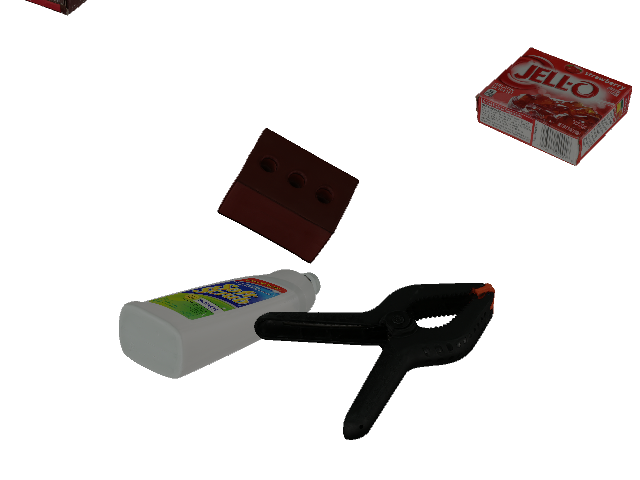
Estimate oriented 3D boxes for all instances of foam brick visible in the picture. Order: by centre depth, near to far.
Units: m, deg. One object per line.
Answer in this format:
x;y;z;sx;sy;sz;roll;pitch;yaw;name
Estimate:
-0.023;-0.031;0.751;0.078;0.053;0.051;28;-31;-3;foam brick

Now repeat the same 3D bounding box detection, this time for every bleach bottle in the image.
-0.097;0.078;1.191;0.103;0.068;0.250;20;26;35;bleach bottle

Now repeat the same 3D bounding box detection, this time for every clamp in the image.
0.067;0.089;0.913;0.209;0.036;0.165;-15;37;-18;clamp

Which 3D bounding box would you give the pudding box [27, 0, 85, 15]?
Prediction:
-0.202;-0.218;0.800;0.090;0.039;0.113;20;38;7;pudding box

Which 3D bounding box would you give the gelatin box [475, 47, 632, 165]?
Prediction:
0.171;-0.101;0.788;0.089;0.030;0.073;30;56;30;gelatin box
